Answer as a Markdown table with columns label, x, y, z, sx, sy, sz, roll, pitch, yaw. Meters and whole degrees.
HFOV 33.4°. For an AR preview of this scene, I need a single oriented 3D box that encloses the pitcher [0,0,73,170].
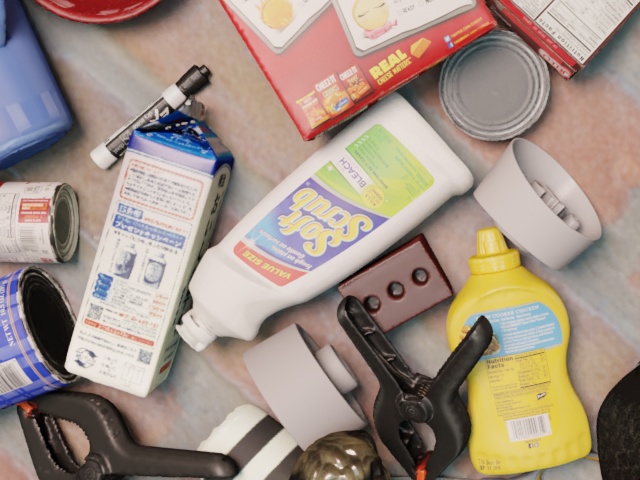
| label | x | y | z | sx | sy | sz | roll | pitch | yaw |
| --- | --- | --- | --- | --- | --- | --- | --- | --- | --- |
| pitcher | -0.289 | -0.175 | 0.828 | 0.145 | 0.149 | 0.243 | -26 | 96 | 8 |

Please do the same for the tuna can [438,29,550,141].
| label | x | y | z | sx | sy | sz | roll | pitch | yaw |
| --- | --- | --- | --- | --- | --- | --- | --- | --- | --- |
| tuna can | 0.136 | -0.121 | 0.841 | 0.086 | 0.033 | 0.086 | 1 | 96 | 6 |

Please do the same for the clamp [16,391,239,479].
| label | x | y | z | sx | sy | sz | roll | pitch | yaw |
| --- | --- | --- | --- | --- | --- | --- | --- | --- | --- |
| clamp | -0.166 | 0.183 | 0.863 | 0.210 | 0.036 | 0.165 | 44 | 105 | 24 |

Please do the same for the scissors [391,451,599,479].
| label | x | y | z | sx | sy | sz | roll | pitch | yaw |
| --- | --- | --- | --- | --- | --- | --- | --- | --- | --- |
| scissors | 0.150 | 0.224 | 0.883 | 0.202 | 0.016 | 0.096 | -13 | 94 | 7 |

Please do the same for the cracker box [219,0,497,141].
| label | x | y | z | sx | sy | sz | roll | pitch | yaw |
| --- | --- | --- | --- | --- | --- | --- | --- | --- | --- |
| cracker box | 0.004 | -0.204 | 0.783 | 0.164 | 0.072 | 0.213 | -31 | 94 | 3 |

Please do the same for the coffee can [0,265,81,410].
| label | x | y | z | sx | sy | sz | roll | pitch | yaw |
| --- | --- | --- | --- | --- | --- | --- | --- | --- | --- |
| coffee can | -0.279 | 0.093 | 0.870 | 0.140 | 0.102 | 0.103 | -21 | 93 | 7 |

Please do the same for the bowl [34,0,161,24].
| label | x | y | z | sx | sy | sz | roll | pitch | yaw |
| --- | --- | --- | --- | --- | --- | --- | --- | --- | --- |
| bowl | -0.170 | -0.251 | 0.849 | 0.162 | 0.055 | 0.162 | 1 | 96 | 6 |

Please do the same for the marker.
| label | x | y | z | sx | sy | sz | roll | pitch | yaw |
| --- | --- | --- | --- | --- | --- | --- | --- | --- | --- |
| marker | -0.138 | -0.103 | 0.879 | 0.121 | 0.020 | 0.020 | -39 | 91 | 8 |

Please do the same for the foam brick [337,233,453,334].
| label | x | y | z | sx | sy | sz | roll | pitch | yaw |
| --- | --- | --- | --- | --- | --- | --- | --- | --- | --- |
| foam brick | 0.062 | 0.037 | 0.856 | 0.078 | 0.051 | 0.053 | -31 | 92 | 8 |

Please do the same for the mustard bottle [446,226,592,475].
| label | x | y | z | sx | sy | sz | roll | pitch | yaw |
| --- | --- | --- | --- | --- | --- | --- | --- | --- | --- |
| mustard bottle | 0.151 | 0.084 | 0.847 | 0.096 | 0.058 | 0.191 | -11 | 95 | 5 |

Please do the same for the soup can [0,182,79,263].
| label | x | y | z | sx | sy | sz | roll | pitch | yaw |
| --- | --- | --- | --- | --- | --- | --- | --- | --- | --- |
| soup can | -0.257 | -0.015 | 0.875 | 0.102 | 0.068 | 0.068 | 1 | 96 | 5 |

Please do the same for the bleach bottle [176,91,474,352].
| label | x | y | z | sx | sy | sz | roll | pitch | yaw |
| --- | --- | --- | --- | --- | --- | --- | --- | --- | --- |
| bleach bottle | -0.006 | 0.001 | 0.837 | 0.251 | 0.068 | 0.102 | -42 | 84 | 2 |

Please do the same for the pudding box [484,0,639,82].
| label | x | y | z | sx | sy | sz | roll | pitch | yaw |
| --- | --- | --- | --- | --- | --- | --- | --- | --- | --- |
| pudding box | 0.195 | -0.192 | 0.811 | 0.090 | 0.039 | 0.113 | 43 | 80 | -1 |

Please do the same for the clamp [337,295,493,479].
| label | x | y | z | sx | sy | sz | roll | pitch | yaw |
| --- | --- | --- | --- | --- | --- | --- | --- | --- | --- |
| clamp | 0.085 | 0.118 | 0.819 | 0.120 | 0.039 | 0.171 | 3 | 123 | 34 |
